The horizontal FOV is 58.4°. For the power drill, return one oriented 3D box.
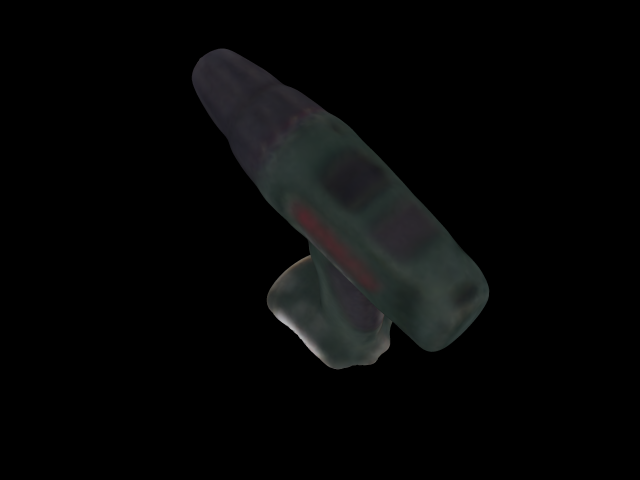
[{"bbox_3d":[0.004,0.001,0.400,0.229,0.208,0.076,39,66,22],"label":"power drill"}]
